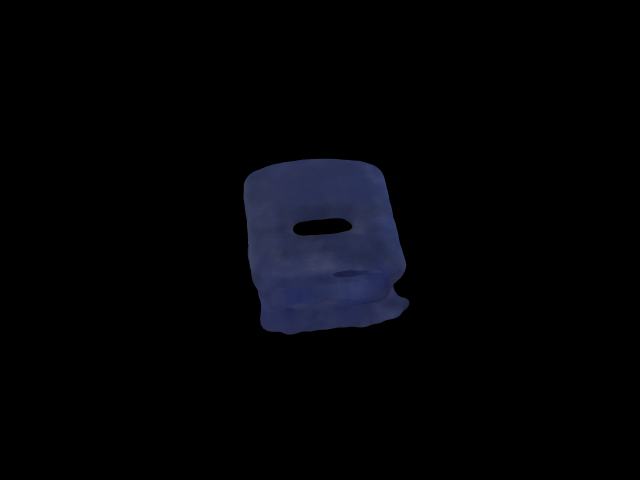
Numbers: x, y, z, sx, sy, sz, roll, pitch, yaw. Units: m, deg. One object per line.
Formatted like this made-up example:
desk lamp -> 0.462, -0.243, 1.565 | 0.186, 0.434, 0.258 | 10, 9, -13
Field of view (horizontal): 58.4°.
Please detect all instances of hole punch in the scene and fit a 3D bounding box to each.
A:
hole punch -> 0.004, 0.001, 0.400 | 0.109, 0.091, 0.101 | -6, 32, -9
